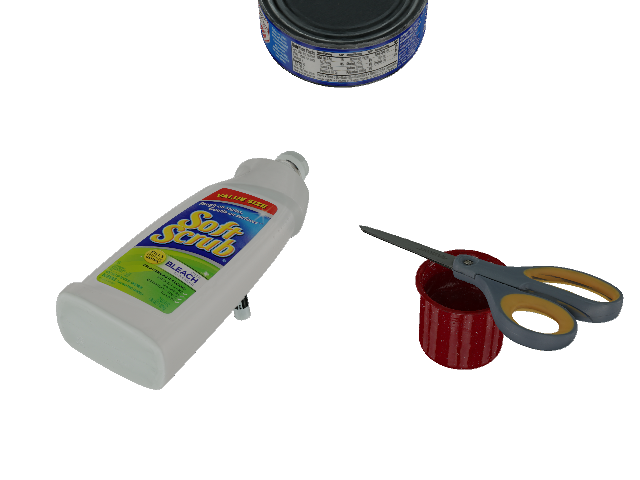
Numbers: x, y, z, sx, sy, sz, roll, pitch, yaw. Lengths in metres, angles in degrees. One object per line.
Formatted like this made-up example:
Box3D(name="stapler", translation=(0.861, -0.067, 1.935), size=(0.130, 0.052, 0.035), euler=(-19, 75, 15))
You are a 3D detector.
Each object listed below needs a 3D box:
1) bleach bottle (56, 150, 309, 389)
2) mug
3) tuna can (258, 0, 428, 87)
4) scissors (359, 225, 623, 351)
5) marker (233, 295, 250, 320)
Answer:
Box3D(name="bleach bottle", translation=(-0.091, 0.003, 0.848), size=(0.103, 0.068, 0.250), euler=(26, 48, 16))
Box3D(name="mug", translation=(0.133, 0.061, 1.027), size=(0.093, 0.081, 0.117), euler=(-9, 39, -9))
Box3D(name="tuna can", translation=(0.011, -0.118, 0.532), size=(0.086, 0.086, 0.034), euler=(0, -31, 1))
Box3D(name="scissors", translation=(0.101, 0.030, 0.730), size=(0.202, 0.016, 0.096), euler=(12, 32, 23))
Box3D(name="marker", translation=(-0.098, 0.036, 1.210), size=(0.020, 0.121, 0.020), euler=(-6, 30, 3))
